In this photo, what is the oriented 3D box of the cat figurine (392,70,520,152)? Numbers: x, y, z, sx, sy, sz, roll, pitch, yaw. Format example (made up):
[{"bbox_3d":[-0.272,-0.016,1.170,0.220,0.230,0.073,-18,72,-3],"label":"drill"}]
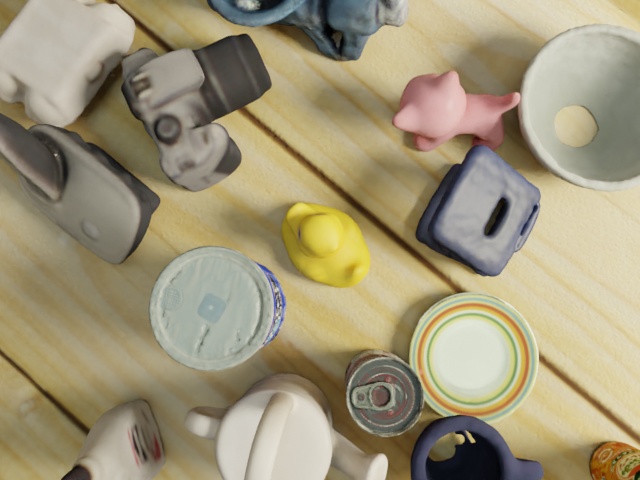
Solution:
[{"bbox_3d":[0.131,-0.130,0.564,0.127,0.118,0.067,-2,84,1],"label":"cat figurine"}]

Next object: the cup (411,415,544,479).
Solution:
[{"bbox_3d":[0.139,0.205,0.540,0.117,0.095,0.092,1,84,1],"label":"cup"}]

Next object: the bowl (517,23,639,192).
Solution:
[{"bbox_3d":[0.275,-0.126,0.583,0.167,0.075,0.167,0,84,1],"label":"bowl"}]

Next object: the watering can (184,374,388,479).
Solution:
[{"bbox_3d":[-0.031,0.177,0.495,0.173,0.194,0.101,-8,84,0],"label":"watering can"}]

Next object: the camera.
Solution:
[{"bbox_3d":[-0.115,-0.142,0.577,0.137,0.101,0.143,-26,84,-2],"label":"camera"}]

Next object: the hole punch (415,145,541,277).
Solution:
[{"bbox_3d":[0.162,-0.027,0.566,0.101,0.091,0.109,29,85,4],"label":"hole punch"}]

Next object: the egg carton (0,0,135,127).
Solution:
[{"bbox_3d":[-0.269,-0.194,0.600,0.107,0.069,0.150,33,85,4],"label":"egg carton"}]

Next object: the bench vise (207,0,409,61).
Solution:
[{"bbox_3d":[-0.018,-0.263,0.529,0.207,0.220,0.121,0,84,1],"label":"bench vise"}]

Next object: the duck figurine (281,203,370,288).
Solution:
[{"bbox_3d":[0.005,0.002,0.568,0.104,0.086,0.077,43,86,5],"label":"duck figurine"}]

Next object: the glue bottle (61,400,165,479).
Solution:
[{"bbox_3d":[-0.184,0.192,0.506,0.037,0.173,0.078,-24,84,-1],"label":"glue bottle"}]

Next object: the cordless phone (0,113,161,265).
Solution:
[{"bbox_3d":[-0.238,-0.052,0.527,0.147,0.185,0.094,34,85,4],"label":"cordless phone"}]
